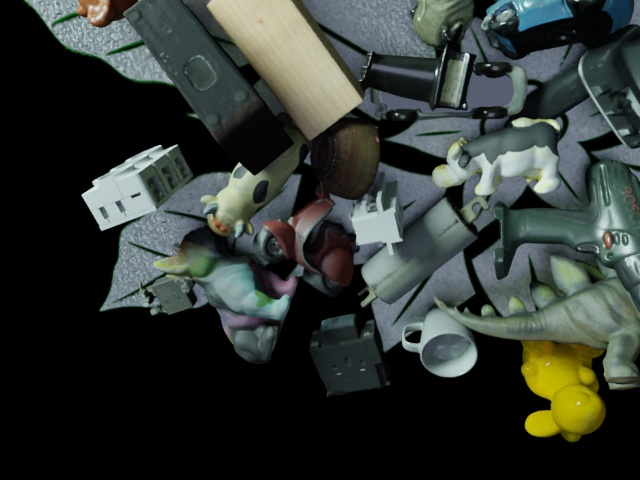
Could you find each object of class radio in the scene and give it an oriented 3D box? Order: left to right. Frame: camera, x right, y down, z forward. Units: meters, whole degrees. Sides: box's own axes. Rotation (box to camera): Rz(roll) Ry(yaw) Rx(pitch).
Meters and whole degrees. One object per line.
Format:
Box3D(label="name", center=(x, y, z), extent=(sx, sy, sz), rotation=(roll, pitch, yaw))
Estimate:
Box3D(label="radio", center=(-0.136, -0.197, 0.661), extent=(0.073, 0.131, 0.230), rotation=(-40, 76, 3))

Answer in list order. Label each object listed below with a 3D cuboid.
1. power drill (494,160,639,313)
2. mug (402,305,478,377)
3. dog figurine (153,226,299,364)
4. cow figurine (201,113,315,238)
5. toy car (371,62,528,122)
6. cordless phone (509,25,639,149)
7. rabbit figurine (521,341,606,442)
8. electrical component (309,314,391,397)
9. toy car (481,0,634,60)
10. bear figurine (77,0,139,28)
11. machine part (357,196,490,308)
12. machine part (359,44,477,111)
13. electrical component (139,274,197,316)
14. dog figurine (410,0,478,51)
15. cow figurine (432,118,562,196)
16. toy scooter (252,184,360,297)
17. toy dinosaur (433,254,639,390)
Box3D(label="power drill", center=(0.337, 0.008, 0.710), extent=(0.207, 0.232, 0.086), rotation=(-8, 154, 28))
Box3D(label="mug", center=(0.183, 0.148, 0.831), extent=(0.110, 0.107, 0.080), rotation=(-3, 113, 11))
Box3D(label="dog figurine", center=(-0.152, 0.081, 0.849), extent=(0.219, 0.108, 0.191), rotation=(23, 117, 2))
Box3D(label="cow figurine", center=(-0.090, -0.080, 0.757), extent=(0.085, 0.127, 0.195), rotation=(39, 110, -7))
Box3D(label="toy car", center=(0.168, -0.196, 0.712), extent=(0.202, 0.056, 0.073), rotation=(1, 107, 10))
Box3D(label="cordless phone", center=(0.357, -0.168, 0.699), extent=(0.184, 0.089, 0.146), rotation=(-32, 107, 30))
Box3D(label="rabbit figurine", center=(0.363, 0.228, 0.808), extent=(0.122, 0.173, 0.162), rotation=(10, 110, -2))
Box3D(label="electrical component", center=(0.047, 0.187, 0.893), extent=(0.115, 0.058, 0.134), rotation=(-16, 111, 11))
Box3D(label="toy car", center=(0.279, -0.286, 0.638), extent=(0.162, 0.109, 0.103), rotation=(-3, 79, 33))
Box3D(label="bear figurine", center=(-0.237, -0.358, 0.639), extent=(0.196, 0.120, 0.131), rotation=(-40, 132, -3))
Box3D(label="machine part", center=(0.146, 0.017, 0.796), extent=(0.079, 0.079, 0.243), rotation=(43, 111, -11))
Box3D(label="machine part", center=(0.119, -0.204, 0.670), extent=(0.139, 0.039, 0.084), rotation=(7, 115, 6))
Box3D(label="electrical component", center=(-0.251, 0.089, 0.894), extent=(0.102, 0.045, 0.078), rotation=(-13, 109, 12))
Box3D(label="dog figurine", center=(0.126, -0.343, 0.641), extent=(0.172, 0.121, 0.190), rotation=(44, 135, 23))
Box3D(label="cow figurine", center=(0.234, -0.113, 0.726), extent=(0.168, 0.068, 0.098), rotation=(0, 116, 18))
Box3D(label="toy scooter", center=(-0.002, -0.002, 0.796), extent=(0.183, 0.075, 0.135), rotation=(34, 87, -36))
Box3D(label="toy dinosaur", center=(0.405, 0.101, 0.738), extent=(0.472, 0.198, 0.105), rotation=(-10, 152, 8))
